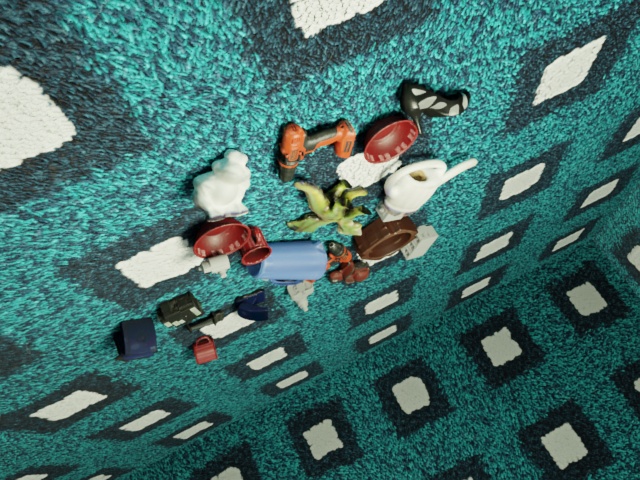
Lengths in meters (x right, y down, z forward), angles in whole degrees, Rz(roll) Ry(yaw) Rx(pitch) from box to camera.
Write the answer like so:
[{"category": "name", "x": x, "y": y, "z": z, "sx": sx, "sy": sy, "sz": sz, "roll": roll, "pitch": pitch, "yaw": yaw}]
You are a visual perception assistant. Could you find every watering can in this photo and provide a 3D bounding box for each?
[{"category": "watering can", "x": 0.334, "y": -0.177, "z": 1.637, "sx": 0.349, "sy": 0.106, "sz": 0.219, "roll": -10, "pitch": 150, "yaw": -32}]

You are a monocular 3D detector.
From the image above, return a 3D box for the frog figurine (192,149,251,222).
[{"category": "frog figurine", "x": -0.228, "y": -0.136, "z": 1.198, "sx": 0.138, "sy": 0.124, "sz": 0.157, "roll": -4, "pitch": 110, "yaw": -24}]

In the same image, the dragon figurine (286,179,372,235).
[{"category": "dragon figurine", "x": 0.005, "y": -0.077, "z": 1.521, "sx": 0.408, "sy": 0.124, "sz": 0.239, "roll": 14, "pitch": 141, "yaw": -44}]
